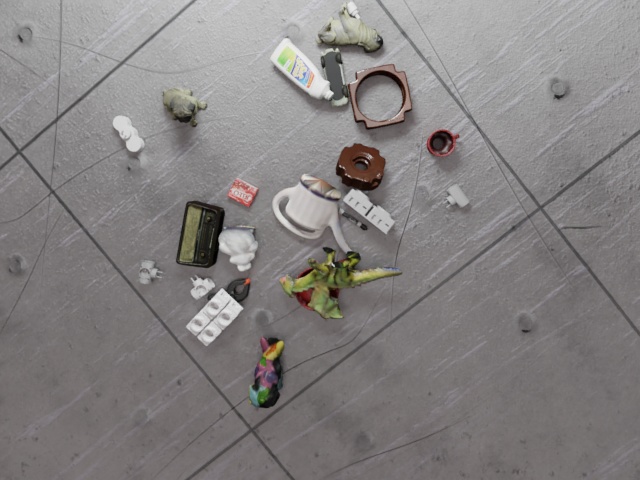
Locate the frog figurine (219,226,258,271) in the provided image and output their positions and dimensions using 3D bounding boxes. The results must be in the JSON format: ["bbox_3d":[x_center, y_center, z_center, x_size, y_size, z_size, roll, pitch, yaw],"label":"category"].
[{"bbox_3d":[-0.288,0.030,1.816,0.137,0.122,0.160,1,84,-17],"label":"frog figurine"}]

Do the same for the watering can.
[{"bbox_3d":[0.005,-0.090,1.790,0.348,0.106,0.220,28,116,0],"label":"watering can"}]

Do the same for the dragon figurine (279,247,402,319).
[{"bbox_3d":[0.060,0.165,1.783,0.410,0.124,0.238,13,113,3],"label":"dragon figurine"}]
